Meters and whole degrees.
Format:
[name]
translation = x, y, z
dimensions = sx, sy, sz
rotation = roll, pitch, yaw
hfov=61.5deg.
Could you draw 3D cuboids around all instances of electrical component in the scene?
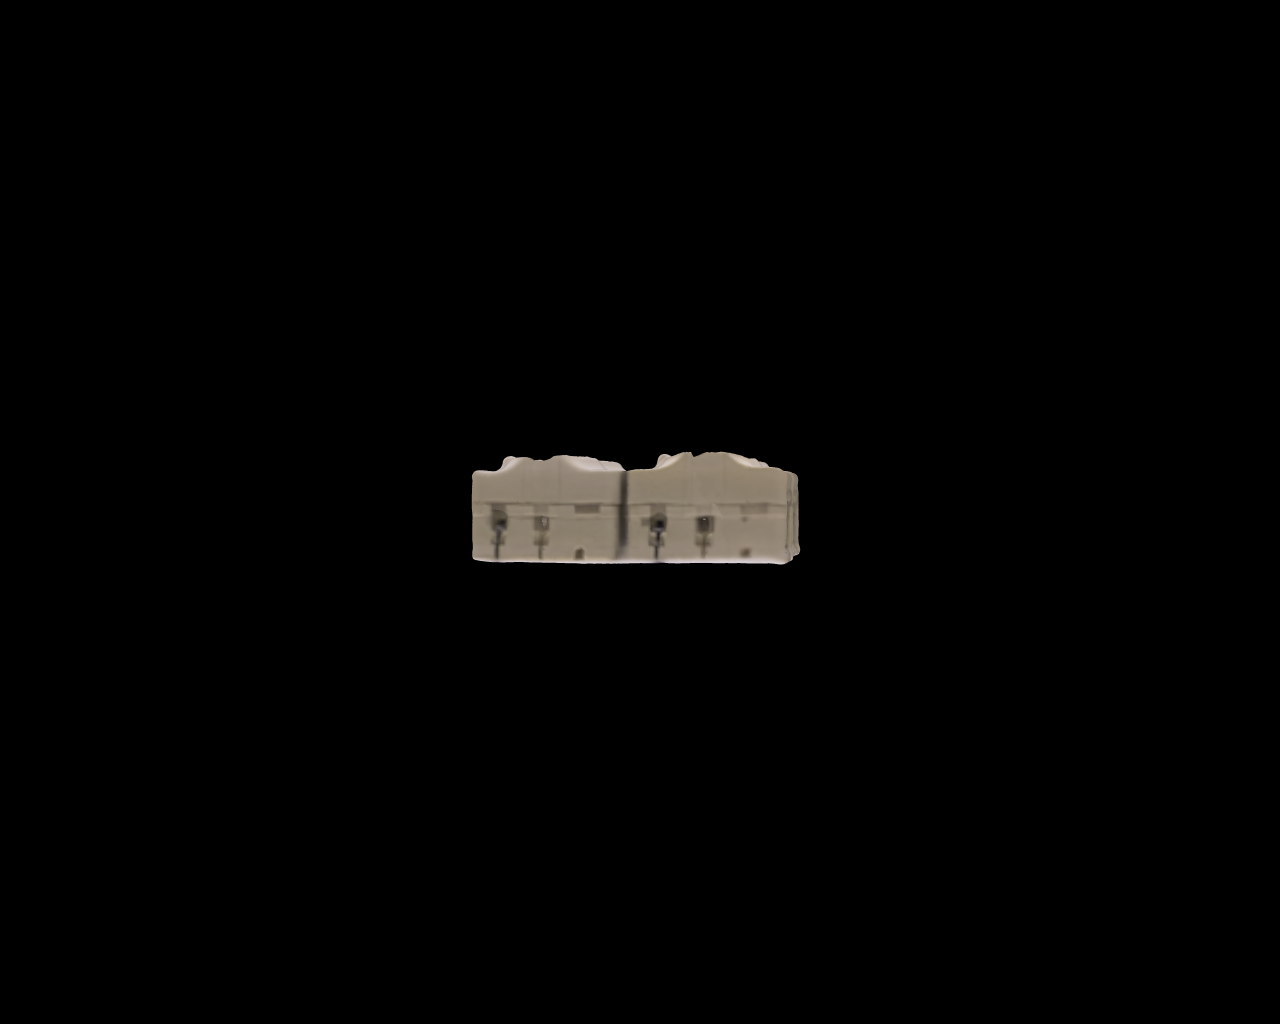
[electrical component]
translation = 0.001, -0.003, 0.650
dimensions = 0.186, 0.060, 0.105
rotation = 0, 0, 13
